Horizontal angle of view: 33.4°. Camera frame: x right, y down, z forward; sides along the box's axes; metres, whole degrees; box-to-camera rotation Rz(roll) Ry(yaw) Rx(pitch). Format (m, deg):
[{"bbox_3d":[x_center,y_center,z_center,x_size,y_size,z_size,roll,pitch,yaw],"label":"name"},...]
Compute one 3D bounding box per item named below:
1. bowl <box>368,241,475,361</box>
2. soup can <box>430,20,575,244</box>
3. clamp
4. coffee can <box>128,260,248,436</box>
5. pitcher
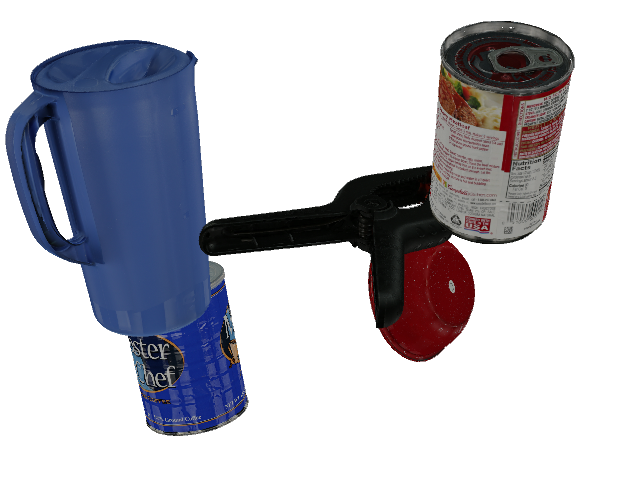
[{"bbox_3d":[0.127,0.055,1.209,0.055,0.162,0.161,-11,-8,42],"label":"bowl"},{"bbox_3d":[0.095,-0.057,0.576,0.068,0.102,0.068,0,41,0],"label":"soup can"},{"bbox_3d":[0.026,-0.012,0.775,0.165,0.036,0.209,18,32,26],"label":"clamp"},{"bbox_3d":[-0.131,0.101,1.027,0.103,0.140,0.103,-8,17,2],"label":"coffee can"},{"bbox_3d":[-0.168,-0.039,0.914,0.149,0.243,0.145,-5,27,-1],"label":"pitcher"}]
